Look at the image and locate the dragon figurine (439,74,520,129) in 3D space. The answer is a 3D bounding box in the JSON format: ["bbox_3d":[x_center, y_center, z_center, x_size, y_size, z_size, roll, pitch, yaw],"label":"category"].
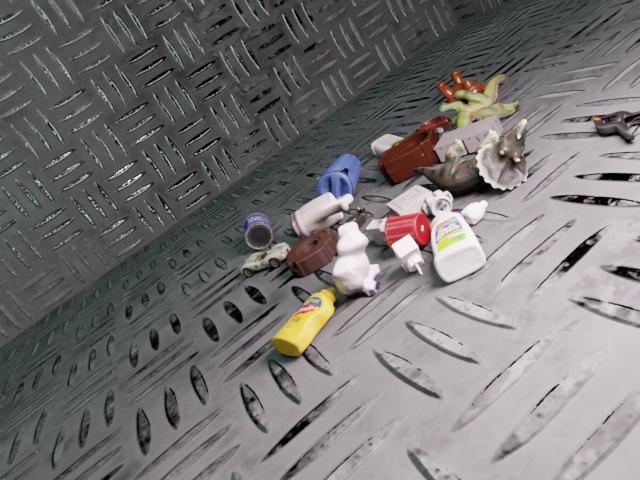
[{"bbox_3d":[0.571,-0.451,1.756,0.413,0.120,0.246,-39,37,-12],"label":"dragon figurine"}]

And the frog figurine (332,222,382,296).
[{"bbox_3d":[0.069,0.045,1.203,0.121,0.158,0.140,-18,24,41],"label":"frog figurine"}]

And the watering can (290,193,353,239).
[{"bbox_3d":[0.005,-0.083,1.646,0.224,0.104,0.350,-30,5,6],"label":"watering can"}]
